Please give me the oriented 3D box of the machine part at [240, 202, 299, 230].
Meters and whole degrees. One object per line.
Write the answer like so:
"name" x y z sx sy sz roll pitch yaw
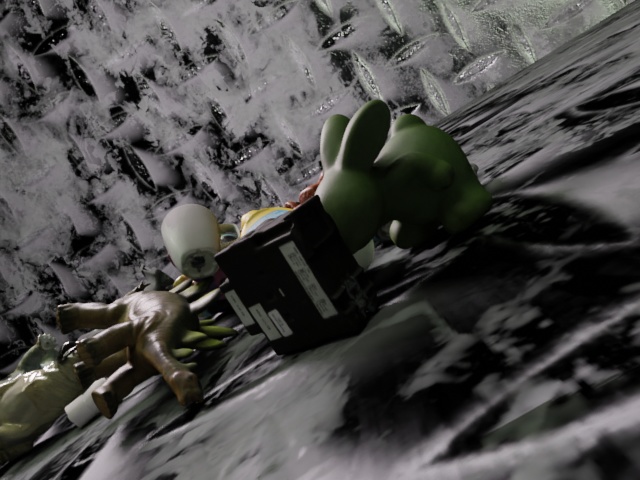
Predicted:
"machine part" -0.084 -0.013 1.040 0.179 0.056 0.179 -27 -10 -5

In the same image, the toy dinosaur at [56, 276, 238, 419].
"toy dinosaur" -0.226 0.113 0.701 0.198 0.105 0.472 -15 15 -30

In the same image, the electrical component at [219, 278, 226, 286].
"electrical component" -0.088 0.072 0.730 0.094 0.021 0.063 15 -4 21

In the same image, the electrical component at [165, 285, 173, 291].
"electrical component" -0.269 0.125 1.020 0.075 0.048 0.119 -39 -13 -50

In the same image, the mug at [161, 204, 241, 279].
"mug" -0.164 0.008 0.755 0.109 0.080 0.107 -2 30 -18

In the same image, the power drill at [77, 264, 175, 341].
"power drill" -0.386 0.149 1.080 0.232 0.085 0.207 2 47 48

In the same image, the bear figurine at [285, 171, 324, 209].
"bear figurine" 0.000 -0.029 0.820 0.196 0.120 0.132 -27 12 48

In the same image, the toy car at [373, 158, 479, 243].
"toy car" 0.112 -0.070 0.680 0.162 0.103 0.109 -31 7 27

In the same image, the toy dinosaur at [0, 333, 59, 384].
"toy dinosaur" -0.588 0.316 1.013 0.192 0.131 0.405 -42 5 32

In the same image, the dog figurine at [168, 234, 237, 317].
"dog figurine" -0.130 0.060 0.867 0.219 0.191 0.108 13 33 29

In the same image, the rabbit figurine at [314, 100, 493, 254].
"rabbit figurine" 0.062 -0.053 0.515 0.170 0.159 0.121 -26 12 -33

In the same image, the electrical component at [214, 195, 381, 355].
"electrical component" -0.028 0.037 0.480 0.134 0.114 0.058 -23 9 42

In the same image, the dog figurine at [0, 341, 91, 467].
"dog figurine" -0.396 0.234 0.785 0.190 0.121 0.172 -22 -15 -29
